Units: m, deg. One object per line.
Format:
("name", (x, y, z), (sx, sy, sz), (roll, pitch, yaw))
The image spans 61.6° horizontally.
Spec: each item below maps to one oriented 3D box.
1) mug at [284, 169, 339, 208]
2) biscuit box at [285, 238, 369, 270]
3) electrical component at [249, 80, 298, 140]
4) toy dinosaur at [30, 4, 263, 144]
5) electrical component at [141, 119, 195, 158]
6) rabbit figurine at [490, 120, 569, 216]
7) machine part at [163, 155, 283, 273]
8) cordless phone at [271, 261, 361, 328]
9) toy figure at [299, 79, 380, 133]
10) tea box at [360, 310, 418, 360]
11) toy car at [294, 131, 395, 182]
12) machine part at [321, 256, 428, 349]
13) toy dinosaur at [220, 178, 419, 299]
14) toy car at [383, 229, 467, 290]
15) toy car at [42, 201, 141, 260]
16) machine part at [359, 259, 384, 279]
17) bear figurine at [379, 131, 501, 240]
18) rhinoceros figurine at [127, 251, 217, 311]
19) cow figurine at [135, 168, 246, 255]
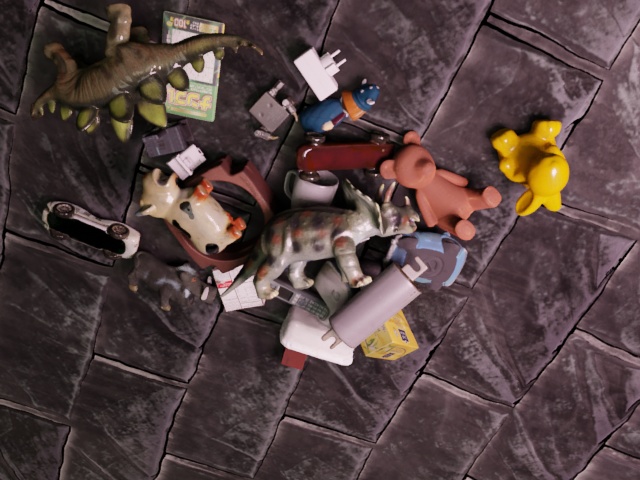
("mug", (-0.027, -0.084, 1.053), (0.110, 0.081, 0.107), (26, 121, 18))
("biscuit box", (-0.002, -0.003, 1.095), (0.203, 0.063, 0.059), (-22, 112, 12))
("electrical component", (-0.088, -0.235, 0.998), (0.102, 0.045, 0.078), (-36, 110, 18))
("toy dinosaur", (-0.320, -0.281, 0.911), (0.472, 0.105, 0.198), (-18, 82, 20))
("electrical component", (-0.285, -0.185, 0.992), (0.075, 0.119, 0.047), (-13, 114, 6))
("rabbit figurine", (0.382, -0.123, 0.958), (0.122, 0.173, 0.162), (-6, 111, 2))
("machine part", (-0.189, -0.051, 1.070), (0.201, 0.087, 0.201), (-28, 109, 15))
("cordless phone", (-0.019, 0.091, 1.095), (0.184, 0.089, 0.146), (23, 136, -6))
("toy figure", (0.038, -0.241, 0.981), (0.155, 0.058, 0.064), (-18, 90, 15))
("tea box", (0.134, 0.189, 1.113), (0.068, 0.169, 0.098), (-31, 66, 16))
("toy car", (0.046, -0.158, 1.000), (0.202, 0.053, 0.089), (-8, 118, -25))
("machine part", (0.103, 0.122, 1.005), (0.243, 0.079, 0.079), (-41, 107, 10))
("toy dinosaur", (-0.023, 0.000, 0.987), (0.405, 0.131, 0.192), (-9, 90, 13))
("toy car", (0.200, 0.026, 1.075), (0.162, 0.103, 0.109), (12, 115, -13))
("toy car", (-0.476, -0.020, 1.117), (0.202, 0.056, 0.073), (22, 121, -6))
("machine part", (0.101, 0.066, 1.138), (0.139, 0.039, 0.084), (13, 124, -5))
("bear figurine", (0.218, -0.106, 1.004), (0.120, 0.132, 0.195), (-48, 111, -9))
("rhinoceros figurine", (-0.315, 0.086, 1.154), (0.190, 0.073, 0.112), (27, 108, -10))
("cow figurine", (-0.245, -0.052, 0.983), (0.127, 0.085, 0.194), (-38, 109, 12))
